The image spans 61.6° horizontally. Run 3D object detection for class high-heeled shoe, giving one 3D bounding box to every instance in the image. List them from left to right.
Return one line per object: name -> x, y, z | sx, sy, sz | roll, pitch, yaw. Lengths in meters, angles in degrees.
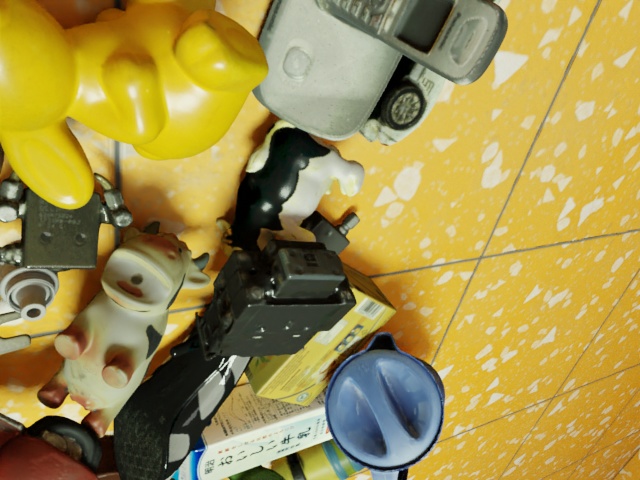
high-heeled shoe -> -0.134, 0.169, 0.588 | 0.145, 0.086, 0.248 | -15, 136, -57

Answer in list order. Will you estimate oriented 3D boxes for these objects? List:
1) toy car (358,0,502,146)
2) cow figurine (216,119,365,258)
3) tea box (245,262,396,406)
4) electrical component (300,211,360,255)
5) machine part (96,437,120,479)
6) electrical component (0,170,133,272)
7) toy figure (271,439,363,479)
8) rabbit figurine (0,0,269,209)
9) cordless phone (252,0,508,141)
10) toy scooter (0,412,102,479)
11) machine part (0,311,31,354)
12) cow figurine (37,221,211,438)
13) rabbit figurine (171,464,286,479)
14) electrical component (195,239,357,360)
toy car -> 0.091, -0.174, 0.458 | 0.056, 0.074, 0.201 | 14, 116, -40
cow figurine -> -0.046, -0.026, 0.493 | 0.098, 0.068, 0.167 | 25, 108, -43
tea box -> -0.005, 0.110, 0.635 | 0.169, 0.068, 0.098 | -47, 136, 10
electrical component -> -0.001, -0.002, 0.578 | 0.094, 0.021, 0.063 | -43, 136, 5
machine part -> -0.282, 0.304, 0.620 | 0.179, 0.056, 0.179 | -19, 133, -22
electrical component -> -0.198, -0.015, 0.405 | 0.102, 0.045, 0.078 | 10, 83, -35
toy figure -> 0.009, 0.334, 0.824 | 0.180, 0.082, 0.089 | -30, 118, 1
rabbit figurine -> -0.147, -0.103, 0.329 | 0.162, 0.122, 0.173 | -40, 162, 34
cordless phone -> 0.038, -0.127, 0.382 | 0.088, 0.184, 0.146 | 6, 121, -42
toy scooter -> -0.279, 0.188, 0.426 | 0.184, 0.135, 0.075 | 31, 135, -9
machine part -> -0.346, 0.093, 0.385 | 0.243, 0.079, 0.079 | -13, 131, -24
cow figurine -> -0.165, 0.069, 0.468 | 0.085, 0.127, 0.194 | 30, 127, -4
rabbit figurine -> -0.113, 0.338, 0.691 | 0.170, 0.159, 0.121 | -20, 139, 6
electrical component -> -0.038, 0.055, 0.487 | 0.115, 0.058, 0.134 | 1, 143, -34
